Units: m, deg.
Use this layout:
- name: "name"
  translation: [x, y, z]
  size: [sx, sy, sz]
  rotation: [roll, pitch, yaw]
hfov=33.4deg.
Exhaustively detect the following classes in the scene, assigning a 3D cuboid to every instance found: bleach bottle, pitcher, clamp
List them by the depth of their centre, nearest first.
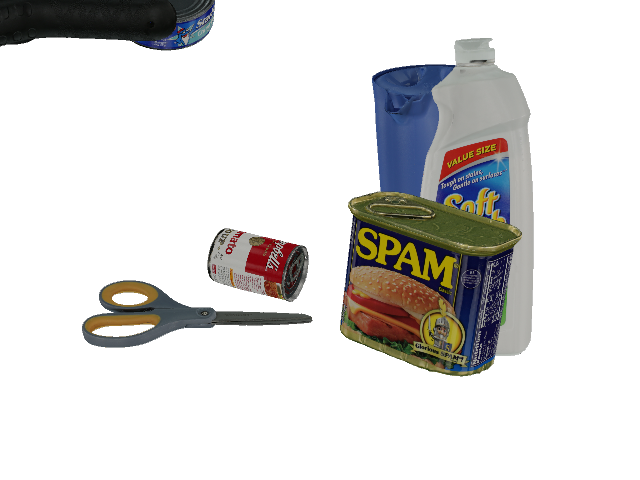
- name: "clamp"
  translation: [-0.173, -0.137, 0.617]
  size: [0.171, 0.039, 0.120]
  rotation: [-4, 22, -11]
- name: "bleach bottle"
  translation: [0.119, -0.035, 0.861]
  size: [0.103, 0.251, 0.068]
  rotation: [1, 14, 18]
- name: "pitcher"
  translation: [0.133, -0.075, 1.211]
  size: [0.149, 0.243, 0.145]
  rotation: [-6, 22, -8]

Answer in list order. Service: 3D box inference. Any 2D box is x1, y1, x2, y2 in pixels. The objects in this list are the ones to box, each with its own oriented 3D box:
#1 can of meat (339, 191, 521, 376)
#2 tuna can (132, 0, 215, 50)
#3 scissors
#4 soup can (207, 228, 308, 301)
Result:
- name: "can of meat"
  translation: [0.062, 0.025, 0.636]
  size: [0.102, 0.084, 0.057]
  rotation: [20, 23, 34]
- name: "tuna can"
  translation: [-0.130, -0.198, 0.890]
  size: [0.086, 0.086, 0.034]
  rotation: [0, -39, -10]
- name: "scissors"
  translation: [-0.117, 0.060, 0.974]
  size: [0.201, 0.016, 0.096]
  rotation: [-8, 35, -14]
- name: "soup can"
  translation: [-0.074, 0.028, 1.262]
  size: [0.102, 0.068, 0.068]
  rotation: [13, 5, 21]
